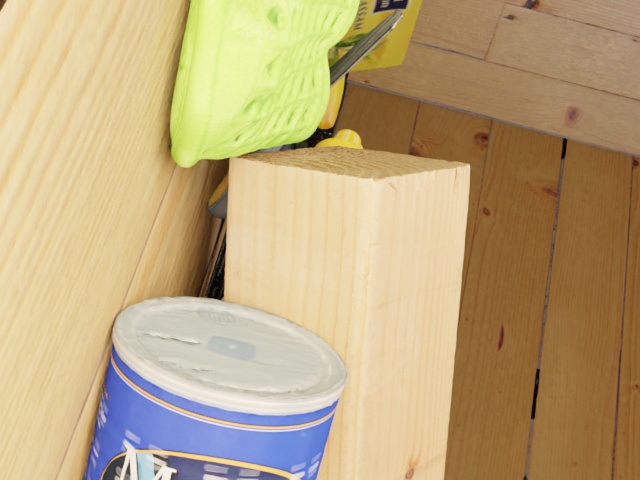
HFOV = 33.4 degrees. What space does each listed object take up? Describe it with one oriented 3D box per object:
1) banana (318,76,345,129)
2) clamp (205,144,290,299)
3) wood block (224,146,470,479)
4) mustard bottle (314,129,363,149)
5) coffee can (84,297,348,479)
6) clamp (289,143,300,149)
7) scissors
[{"bbox_3d":[0.005,-0.197,0.915,0.069,0.037,0.198,-70,163,-63],"label":"banana"},{"bbox_3d":[-0.041,-0.050,0.778,0.165,0.036,0.210,118,-10,-59],"label":"clamp"},{"bbox_3d":[0.010,0.061,0.548,0.090,0.090,0.206,-11,108,-51],"label":"wood block"},{"bbox_3d":[-0.004,0.001,0.684,0.096,0.058,0.191,84,19,-50],"label":"mustard bottle"},{"bbox_3d":[-0.054,0.109,0.476,0.102,0.103,0.140,-73,178,-75],"label":"coffee can"},{"bbox_3d":[-0.038,-0.059,0.953,0.120,0.039,0.171,107,-2,-74],"label":"clamp"},{"bbox_3d":[-0.019,-0.063,0.614,0.096,0.016,0.202,-63,-163,-18],"label":"scissors"}]
